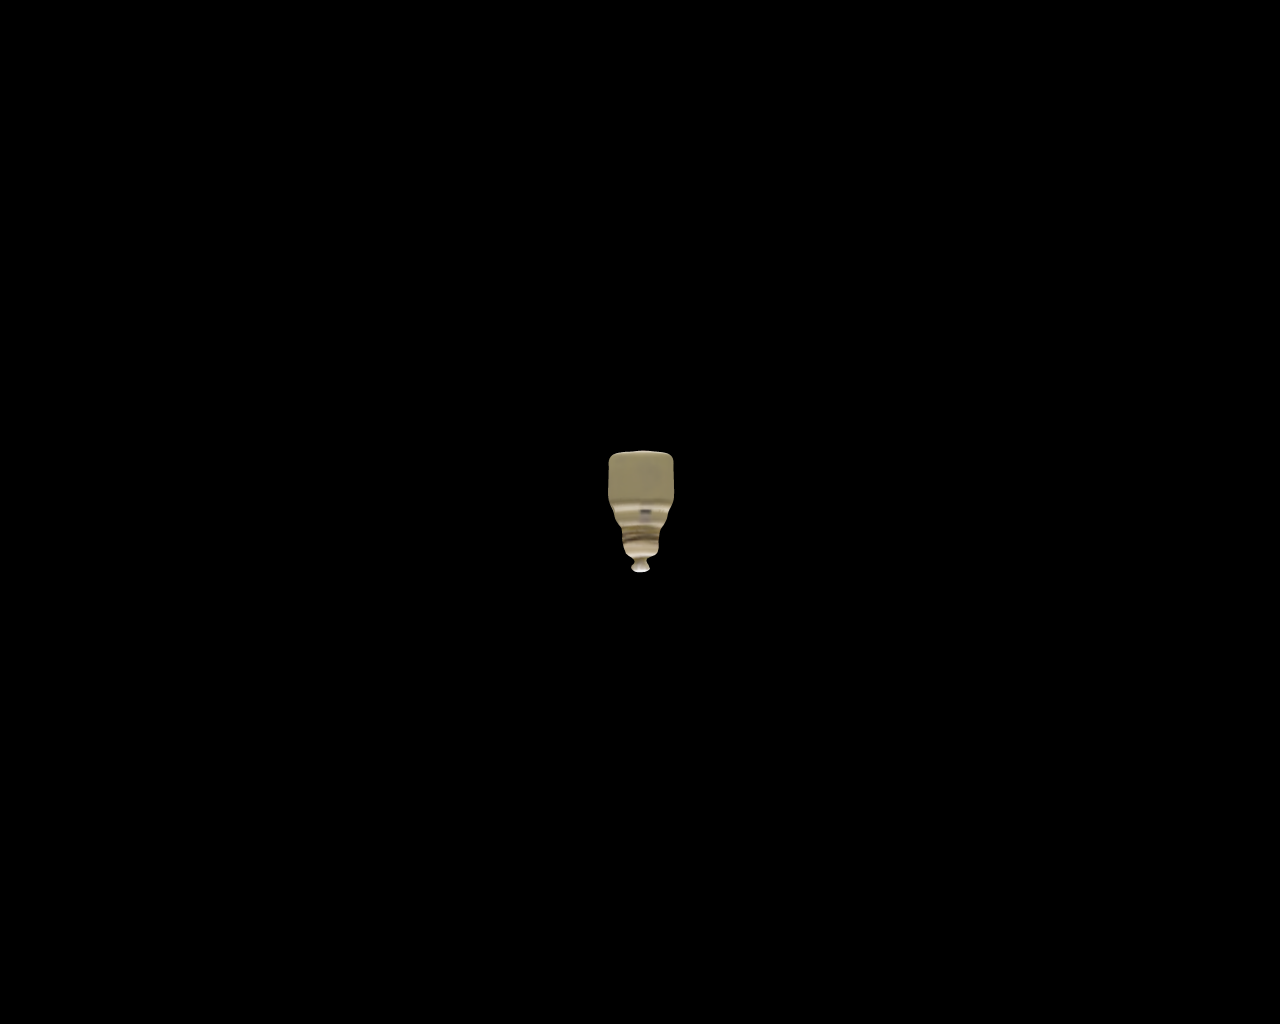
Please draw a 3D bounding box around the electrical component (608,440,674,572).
[{"bbox_3d":[0.001,-0.003,0.650,0.040,0.078,0.040,0,-4,0],"label":"electrical component"}]
